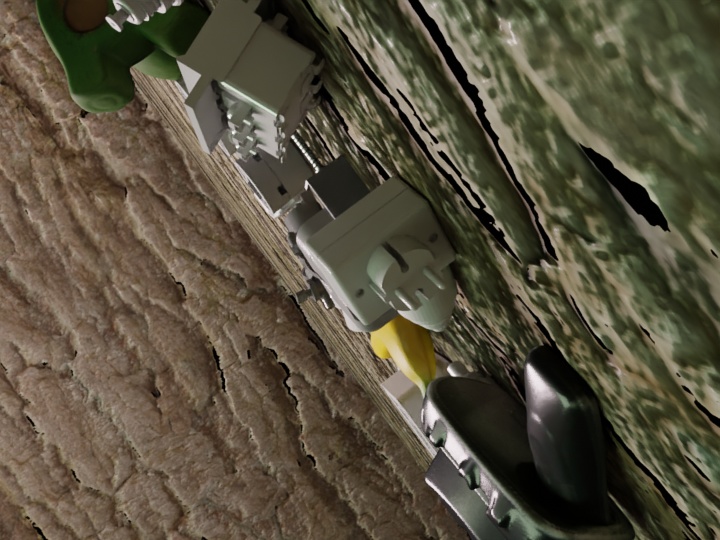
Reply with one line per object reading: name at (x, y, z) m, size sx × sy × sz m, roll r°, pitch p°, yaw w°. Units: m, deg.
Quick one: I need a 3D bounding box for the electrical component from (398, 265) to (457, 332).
electrical component at (0.040, 0.014, 0.654) m, size 0.040 × 0.040 × 0.078 m, roll 49°, pitch 173°, yaw 36°

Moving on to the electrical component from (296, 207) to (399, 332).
electrical component at (0.000, 0.000, 0.812) m, size 0.059 × 0.054 × 0.095 m, roll 48°, pitch 172°, yaw 41°

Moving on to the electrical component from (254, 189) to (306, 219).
electrical component at (-0.083, -0.084, 1.015) m, size 0.062 × 0.043 × 0.043 m, roll 54°, pitch 174°, yaw 1°

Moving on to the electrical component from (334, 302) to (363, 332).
electrical component at (-0.004, 0.025, 1.035) m, size 0.055 × 0.045 × 0.045 m, roll 58°, pitch 172°, yaw -36°

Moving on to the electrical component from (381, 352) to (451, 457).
electrical component at (0.078, 0.134, 0.967) m, size 0.113 × 0.057 × 0.078 m, roll 54°, pitch 174°, yaw -13°

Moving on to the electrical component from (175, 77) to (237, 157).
electrical component at (-0.106, -0.135, 0.861) m, size 0.080 × 0.051 × 0.080 m, roll 52°, pitch 174°, yaw 8°

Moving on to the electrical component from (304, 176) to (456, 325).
electrical component at (0.020, -0.003, 0.586) m, size 0.076 × 0.066 × 0.047 m, roll 46°, pitch 170°, yaw 51°

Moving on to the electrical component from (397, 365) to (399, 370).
electrical component at (0.057, 0.102, 1.035) m, size 0.078 × 0.040 × 0.040 m, roll 56°, pitch 173°, yaw -24°

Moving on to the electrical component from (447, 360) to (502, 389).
electrical component at (0.085, 0.090, 0.781) m, size 0.061 × 0.035 × 0.035 m, roll 52°, pitch 174°, yaw 37°

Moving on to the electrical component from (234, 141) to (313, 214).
electrical component at (-0.071, -0.083, 0.913) m, size 0.055 × 0.047 × 0.055 m, roll 52°, pitch 174°, yaw 8°

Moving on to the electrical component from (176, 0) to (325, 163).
electrical component at (-0.060, -0.104, 0.611) m, size 0.063 × 0.078 × 0.121 m, roll 31°, pitch 174°, yaw 0°

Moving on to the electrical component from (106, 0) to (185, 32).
electrical component at (-0.125, -0.178, 0.661) m, size 0.040 × 0.078 × 0.040 m, roll 38°, pitch 167°, yaw 11°
